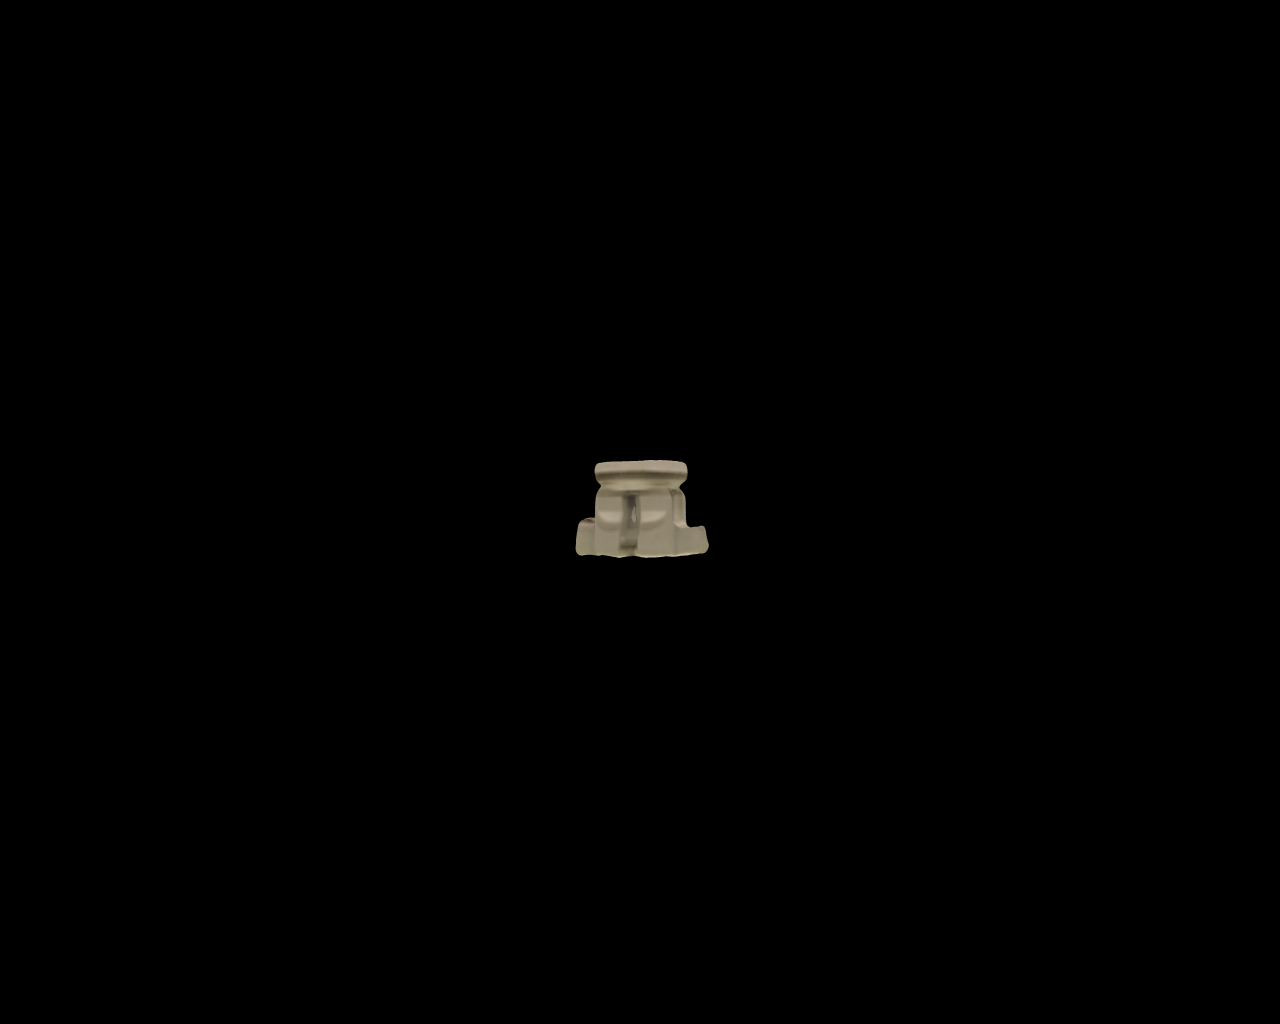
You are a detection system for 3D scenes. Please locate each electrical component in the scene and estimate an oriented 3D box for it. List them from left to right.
[{"bbox_3d":[0.001,-0.003,0.650,0.078,0.057,0.058,0,0,17],"label":"electrical component"}]
